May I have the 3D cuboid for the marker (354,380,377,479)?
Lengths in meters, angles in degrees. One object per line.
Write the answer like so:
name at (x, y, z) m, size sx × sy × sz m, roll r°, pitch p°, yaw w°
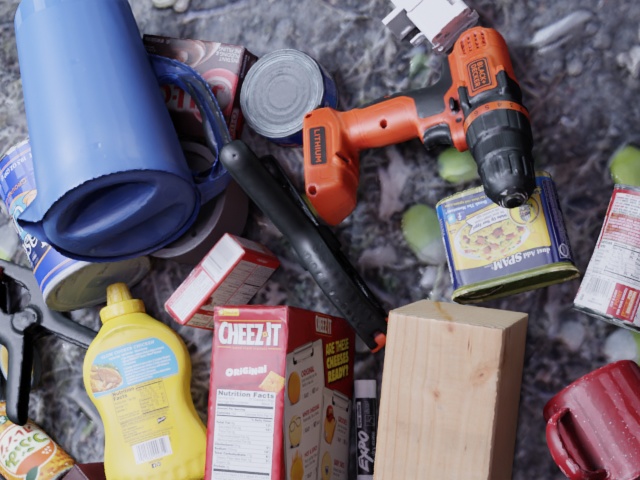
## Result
marker at (0.039, 0.179, 0.899) m, size 0.020 × 0.020 × 0.121 m, roll -4°, pitch 80°, yaw 22°

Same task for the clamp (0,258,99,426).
clamp at (-0.283, 0.092, 1.025) m, size 0.120 × 0.039 × 0.172 m, roll -39°, pitch 64°, yaw -17°

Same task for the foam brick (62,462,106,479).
foam brick at (-0.200, 0.248, 0.970) m, size 0.078 × 0.051 × 0.053 m, roll 43°, pitch 99°, yaw 22°

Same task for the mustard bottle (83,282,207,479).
mustard bottle at (-0.161, 0.131, 0.961) m, size 0.096 × 0.058 × 0.191 m, roll -17°, pitch 77°, yaw 1°

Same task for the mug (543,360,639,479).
mug at (0.210, 0.144, 0.786) m, size 0.093 × 0.117 × 0.081 m, roll -53°, pitch 56°, yaw 44°

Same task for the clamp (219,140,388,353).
clamp at (-0.006, 0.001, 0.905) m, size 0.036 × 0.164 × 0.210 m, roll -37°, pitch 93°, yaw 6°

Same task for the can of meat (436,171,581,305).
can of meat at (0.149, -0.001, 0.862) m, size 0.102 × 0.057 × 0.084 m, roll -16°, pitch 74°, yaw 20°

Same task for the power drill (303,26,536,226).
power drill at (0.080, -0.077, 0.874) m, size 0.188 × 0.057 × 0.184 m, roll -19°, pitch 47°, yaw 18°

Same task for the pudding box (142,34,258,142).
pudding box at (-0.122, -0.141, 1.006) m, size 0.114 × 0.039 × 0.090 m, roll 11°, pitch 86°, yaw 24°

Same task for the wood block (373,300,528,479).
wood block at (0.098, 0.157, 0.819) m, size 0.090 × 0.090 × 0.206 m, roll 7°, pitch 96°, yaw 23°

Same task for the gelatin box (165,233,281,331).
gelatin box at (-0.086, 0.039, 0.944) m, size 0.089 × 0.073 × 0.030 m, roll -49°, pitch 66°, yaw 10°

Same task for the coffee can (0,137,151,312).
coffee can at (-0.232, -0.018, 0.998) m, size 0.103 × 0.102 × 0.140 m, roll -32°, pitch 71°, yaw 15°

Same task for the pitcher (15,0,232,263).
pitcher at (-0.185, -0.114, 0.934) m, size 0.145 × 0.149 × 0.243 m, roll -38°, pitch 56°, yaw 30°

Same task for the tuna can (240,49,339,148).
tuna can at (-0.029, -0.129, 0.968) m, size 0.086 × 0.033 × 0.086 m, roll -4°, pitch 79°, yaw 23°

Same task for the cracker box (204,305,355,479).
cracker box at (-0.031, 0.164, 0.852) m, size 0.072 × 0.164 × 0.214 m, roll 0°, pitch 82°, yaw 20°

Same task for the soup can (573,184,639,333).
soup can at (0.241, 0.016, 0.815) m, size 0.069 × 0.068 × 0.102 m, roll 20°, pitch 90°, yaw 24°

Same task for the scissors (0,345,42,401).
scissors at (-0.324, 0.074, 1.069) m, size 0.096 × 0.016 × 0.202 m, roll -10°, pitch 78°, yaw 19°
